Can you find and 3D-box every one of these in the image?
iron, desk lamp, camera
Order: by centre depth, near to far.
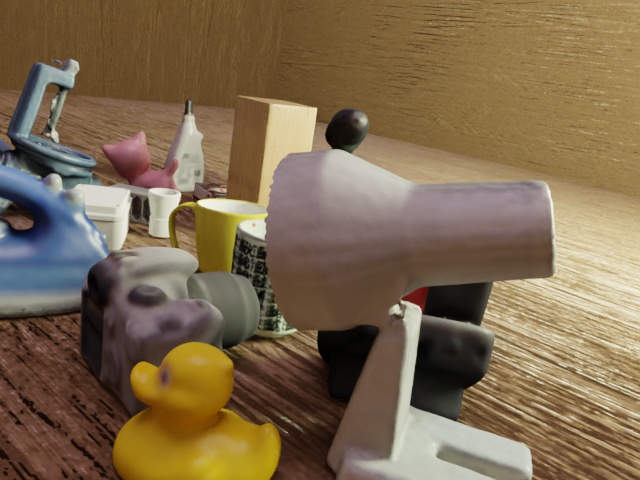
[{"bbox_3d":[0.060,0.054,0.380,0.202,0.213,0.118,13,16,14],"label":"desk lamp"},{"bbox_3d":[-0.110,0.061,0.466,0.137,0.101,0.142,-4,21,-40],"label":"camera"},{"bbox_3d":[-0.307,-0.012,0.531,0.259,0.141,0.118,3,17,-21],"label":"iron"}]

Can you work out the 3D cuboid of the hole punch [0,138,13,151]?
[{"bbox_3d":[-0.503,-0.114,0.867,0.101,0.091,0.109,14,17,16],"label":"hole punch"}]

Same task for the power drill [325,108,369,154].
[{"bbox_3d":[0.041,-0.139,1.046,0.076,0.208,0.229,7,16,-8],"label":"power drill"}]

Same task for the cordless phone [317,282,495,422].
[{"bbox_3d":[0.077,0.044,0.478,0.147,0.185,0.094,9,16,-1],"label":"cordless phone"}]

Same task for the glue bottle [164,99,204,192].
[{"bbox_3d":[-0.252,-0.178,1.080,0.037,0.173,0.078,22,20,38],"label":"glue bottle"}]

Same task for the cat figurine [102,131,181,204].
[{"bbox_3d":[-0.295,-0.120,0.957,0.127,0.118,0.067,11,16,7],"label":"cat figurine"}]

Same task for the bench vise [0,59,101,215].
[{"bbox_3d":[-0.402,-0.142,0.786,0.121,0.220,0.208,20,19,34],"label":"bench vise"}]

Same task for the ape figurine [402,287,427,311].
[{"bbox_3d":[0.113,0.042,0.672,0.077,0.092,0.076,17,18,25],"label":"ape figurine"}]

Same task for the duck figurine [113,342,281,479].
[{"bbox_3d":[-0.073,0.107,0.354,0.104,0.086,0.077,11,16,6],"label":"duck figurine"}]
